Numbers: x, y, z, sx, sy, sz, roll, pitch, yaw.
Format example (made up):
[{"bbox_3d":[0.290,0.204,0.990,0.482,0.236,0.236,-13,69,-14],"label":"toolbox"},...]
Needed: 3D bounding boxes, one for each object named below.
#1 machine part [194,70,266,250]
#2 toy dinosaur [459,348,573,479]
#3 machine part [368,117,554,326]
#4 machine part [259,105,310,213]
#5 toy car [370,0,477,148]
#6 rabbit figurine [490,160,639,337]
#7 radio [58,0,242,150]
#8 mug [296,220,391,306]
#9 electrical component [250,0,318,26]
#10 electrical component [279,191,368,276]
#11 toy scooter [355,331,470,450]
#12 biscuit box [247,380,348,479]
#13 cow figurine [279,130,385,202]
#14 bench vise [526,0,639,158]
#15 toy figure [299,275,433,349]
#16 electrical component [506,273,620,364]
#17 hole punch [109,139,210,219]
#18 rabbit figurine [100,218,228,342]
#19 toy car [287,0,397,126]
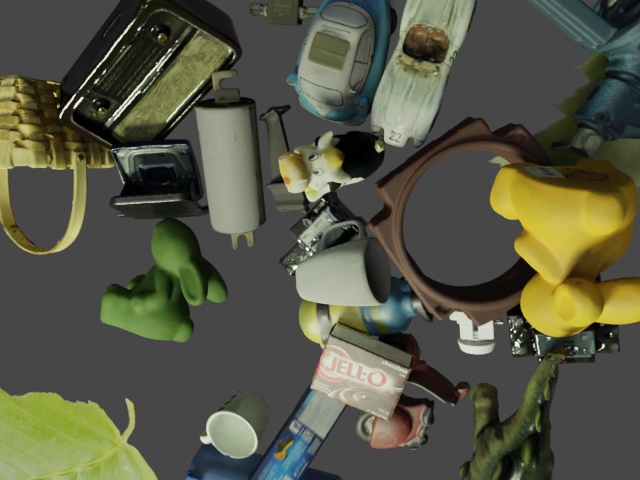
[{"bbox_3d":[-0.116,-0.098,0.710,0.079,0.079,0.242,6,117,17],"label":"machine part"},{"bbox_3d":[0.229,0.277,0.647,0.105,0.198,0.470,7,120,13],"label":"toy dinosaur"},{"bbox_3d":[0.174,-0.021,0.612,0.201,0.087,0.201,-35,97,6],"label":"machine part"},{"bbox_3d":[-0.048,-0.104,0.701,0.084,0.039,0.138,10,112,59],"label":"machine part"},{"bbox_3d":[0.116,-0.204,0.606,0.074,0.056,0.201,21,103,11],"label":"toy car"},{"bbox_3d":[0.244,0.021,0.510,0.122,0.162,0.173,-2,116,-11],"label":"rabbit figurine"},{"bbox_3d":[-0.222,-0.214,0.683,0.229,0.131,0.073,-39,50,25],"label":"radio"},{"bbox_3d":[0.023,0.033,0.669,0.107,0.080,0.109,-13,82,26],"label":"mug"},{"bbox_3d":[-0.042,-0.297,0.658,0.094,0.021,0.063,9,110,17],"label":"electrical component"},{"bbox_3d":[-0.001,-0.002,0.729,0.075,0.048,0.119,42,116,2],"label":"electrical component"},{"bbox_3d":[0.129,0.221,0.748,0.135,0.075,0.183,16,108,13],"label":"toy scooter"},{"bbox_3d":[-0.032,0.287,0.768,0.059,0.063,0.202,35,75,4],"label":"biscuit box"},{"bbox_3d":[0.022,-0.091,0.626,0.098,0.167,0.068,-17,97,25],"label":"cow figurine"},{"bbox_3d":[0.272,-0.206,0.517,0.240,0.129,0.223,32,108,-13],"label":"bench vise"},{"bbox_3d":[0.058,0.091,0.723,0.180,0.082,0.089,-19,104,25],"label":"toy figure"},{"bbox_3d":[0.276,0.089,0.618,0.115,0.134,0.058,-10,106,19],"label":"electrical component"},{"bbox_3d":[-0.222,-0.079,0.740,0.142,0.115,0.092,-7,78,-4],"label":"hole punch"},{"bbox_3d":[-0.224,0.057,0.790,0.159,0.121,0.170,22,99,18],"label":"rabbit figurine"},{"bbox_3d":[0.025,-0.210,0.621,0.109,0.103,0.161,23,116,9],"label":"toy car"}]
